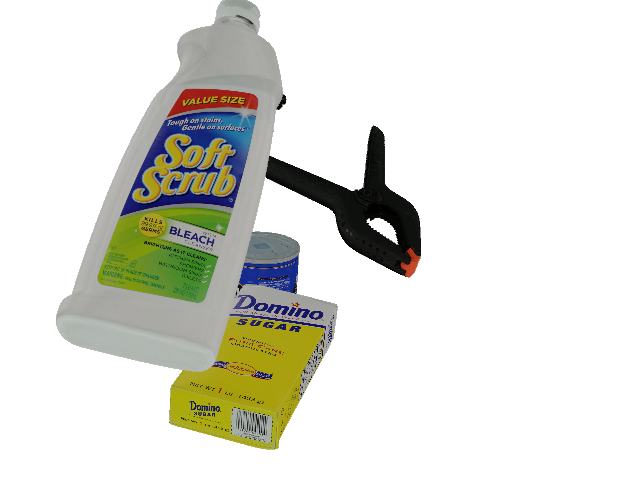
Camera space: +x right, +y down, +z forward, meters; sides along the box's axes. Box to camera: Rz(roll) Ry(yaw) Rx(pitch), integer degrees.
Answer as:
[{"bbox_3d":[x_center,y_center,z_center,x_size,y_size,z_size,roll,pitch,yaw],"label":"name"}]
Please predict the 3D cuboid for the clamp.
[{"bbox_3d":[0.037,-0.041,1.188,0.164,0.210,0.036,-13,-37,-23],"label":"clamp"}]

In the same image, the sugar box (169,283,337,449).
[{"bbox_3d":[-0.053,0.102,0.914,0.093,0.048,0.176,13,32,11],"label":"sugar box"}]

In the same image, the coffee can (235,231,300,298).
[{"bbox_3d":[-0.081,0.071,1.425,0.103,0.140,0.103,3,21,-1],"label":"coffee can"}]

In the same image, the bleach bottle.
[{"bbox_3d":[-0.087,-0.048,0.688,0.102,0.250,0.068,13,-23,-5],"label":"bleach bottle"}]

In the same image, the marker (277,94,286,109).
[{"bbox_3d":[-0.090,-0.130,1.003,0.121,0.020,0.020,-6,2,-22],"label":"marker"}]
